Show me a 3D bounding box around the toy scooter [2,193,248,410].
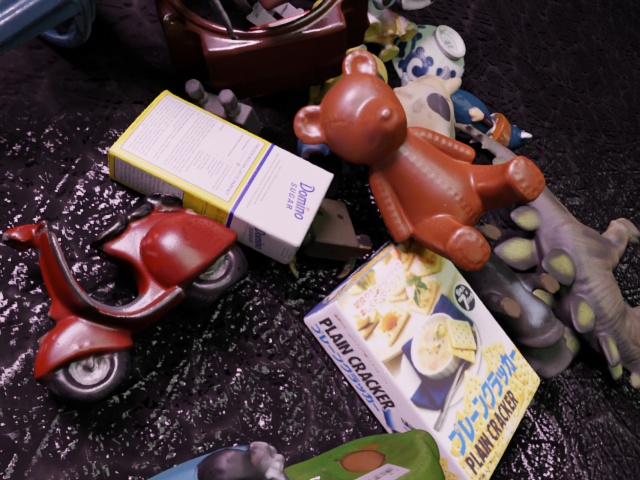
[{"bbox_3d":[-0.151,0.021,0.407,0.135,0.075,0.184,50,55,-3],"label":"toy scooter"}]

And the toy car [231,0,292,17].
[{"bbox_3d":[-0.063,-0.282,0.474,0.202,0.089,0.053,65,8,16],"label":"toy car"}]

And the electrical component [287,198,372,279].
[{"bbox_3d":[0.000,-0.002,0.540,0.102,0.045,0.078,3,50,-34],"label":"electrical component"}]

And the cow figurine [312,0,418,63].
[{"bbox_3d":[0.041,-0.286,0.692,0.167,0.068,0.098,-13,69,-41],"label":"cow figurine"}]

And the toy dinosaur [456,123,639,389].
[{"bbox_3d":[0.334,0.034,0.709,0.198,0.105,0.471,-20,75,-35],"label":"toy dinosaur"}]

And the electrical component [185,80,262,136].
[{"bbox_3d":[-0.092,-0.120,0.522,0.063,0.094,0.021,21,78,15],"label":"electrical component"}]

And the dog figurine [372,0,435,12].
[{"bbox_3d":[0.041,-0.377,0.663,0.219,0.108,0.191,40,40,24],"label":"dog figurine"}]

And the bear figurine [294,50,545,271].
[{"bbox_3d":[0.082,-0.079,0.489,0.120,0.132,0.195,-47,109,-9],"label":"bear figurine"}]

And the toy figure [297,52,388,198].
[{"bbox_3d":[0.027,-0.132,0.591,0.082,0.089,0.180,39,49,-22],"label":"toy figure"}]

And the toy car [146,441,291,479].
[{"bbox_3d":[-0.073,0.191,0.349,0.109,0.162,0.103,56,5,11],"label":"toy car"}]

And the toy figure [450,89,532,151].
[{"bbox_3d":[0.228,-0.163,0.761,0.154,0.057,0.064,25,34,-18],"label":"toy figure"}]

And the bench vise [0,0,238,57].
[{"bbox_3d":[-0.208,-0.195,0.413,0.224,0.128,0.240,21,57,22],"label":"bench vise"}]

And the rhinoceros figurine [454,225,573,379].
[{"bbox_3d":[0.205,0.072,0.604,0.073,0.112,0.190,-36,77,-24],"label":"rhinoceros figurine"}]

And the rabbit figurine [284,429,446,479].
[{"bbox_3d":[0.057,0.249,0.428,0.159,0.121,0.170,-12,93,-45],"label":"rabbit figurine"}]

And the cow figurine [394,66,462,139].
[{"bbox_3d":[0.124,-0.146,0.641,0.195,0.086,0.127,-27,113,-69],"label":"cow figurine"}]

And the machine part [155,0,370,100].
[{"bbox_3d":[-0.062,-0.253,0.537,0.201,0.087,0.201,-13,74,-5],"label":"machine part"}]
